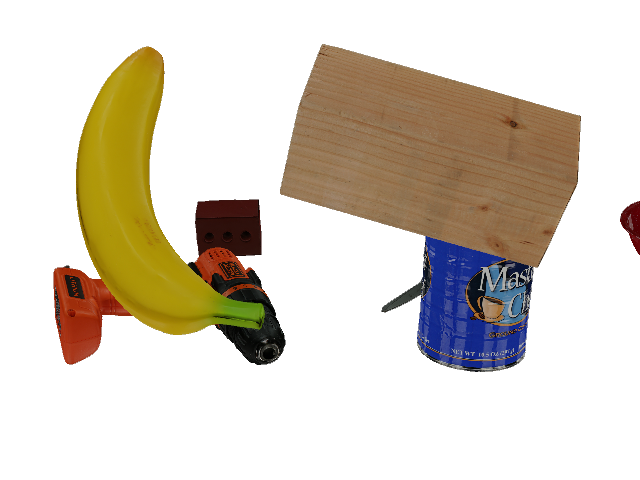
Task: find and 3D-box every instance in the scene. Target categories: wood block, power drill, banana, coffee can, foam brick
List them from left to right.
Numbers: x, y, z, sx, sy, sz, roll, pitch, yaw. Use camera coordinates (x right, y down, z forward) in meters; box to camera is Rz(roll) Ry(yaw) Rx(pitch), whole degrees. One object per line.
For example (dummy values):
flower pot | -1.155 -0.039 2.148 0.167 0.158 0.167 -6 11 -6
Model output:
banana | -0.090 -0.022 0.545 0.069 0.198 0.037 -13 -35 -17
power drill | -0.137 0.065 0.949 0.187 0.057 0.185 -3 22 -20
foam brick | -0.111 -0.015 1.286 0.078 0.053 0.051 -3 28 0
wood block | 0.083 -0.066 0.815 0.206 0.090 0.090 16 43 2
coffee can | 0.145 0.036 0.987 0.103 0.140 0.103 2 20 -1

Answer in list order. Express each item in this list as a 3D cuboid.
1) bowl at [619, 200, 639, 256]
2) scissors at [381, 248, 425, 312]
bowl | 0.399 0.003 1.128 0.162 0.055 0.162 -3 23 1
scissors | 0.122 0.037 1.262 0.201 0.016 0.096 -11 40 -36
